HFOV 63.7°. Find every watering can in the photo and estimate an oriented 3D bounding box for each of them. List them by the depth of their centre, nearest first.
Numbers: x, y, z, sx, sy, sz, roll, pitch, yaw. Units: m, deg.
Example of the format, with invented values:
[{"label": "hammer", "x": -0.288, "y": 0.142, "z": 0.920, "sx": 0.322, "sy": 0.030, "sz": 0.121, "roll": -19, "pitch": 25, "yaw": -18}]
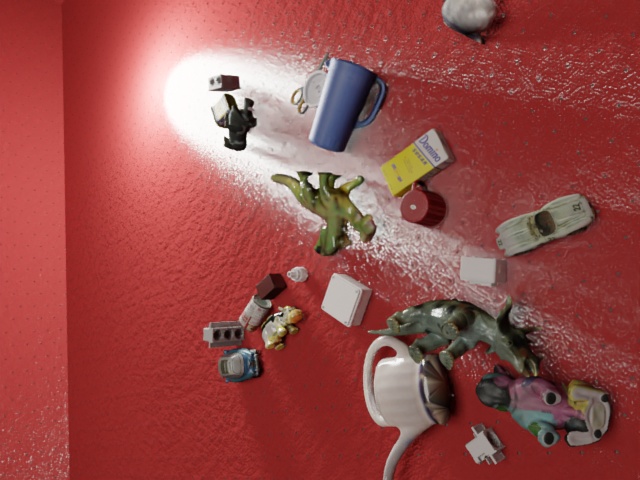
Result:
[{"label": "watering can", "x": 0.202, "y": 0.394, "z": 1.193, "sx": 0.222, "sy": 0.104, "sz": 0.352, "roll": -20, "pitch": 70, "yaw": 39}]

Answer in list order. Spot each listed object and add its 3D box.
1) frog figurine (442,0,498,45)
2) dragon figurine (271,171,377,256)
[{"label": "frog figurine", "x": 0.359, "y": -0.551, "z": 1.177, "sx": 0.156, "sy": 0.122, "sz": 0.140, "roll": -64, "pitch": 29, "yaw": 31}, {"label": "dragon figurine", "x": 0.004, "y": -0.073, "z": 1.455, "sx": 0.410, "sy": 0.122, "sz": 0.242, "roll": 5, "pitch": 96, "yaw": 45}]
